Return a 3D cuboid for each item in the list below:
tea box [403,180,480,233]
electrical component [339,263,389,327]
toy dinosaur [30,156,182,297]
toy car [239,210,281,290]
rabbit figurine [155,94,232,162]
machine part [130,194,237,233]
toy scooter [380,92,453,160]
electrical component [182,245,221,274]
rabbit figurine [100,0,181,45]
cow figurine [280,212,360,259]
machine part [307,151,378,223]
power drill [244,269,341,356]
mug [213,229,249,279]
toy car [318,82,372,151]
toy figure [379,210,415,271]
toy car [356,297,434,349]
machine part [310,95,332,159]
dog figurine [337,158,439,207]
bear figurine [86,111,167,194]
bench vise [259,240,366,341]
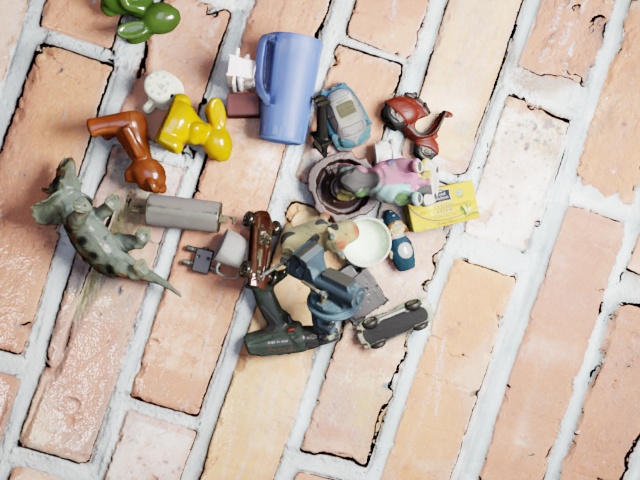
[{"bbox_3d":[0.294,-0.082,1.318,0.170,0.068,0.098,-15,95,-3],"label":"tea box"},{"bbox_3d":[0.087,0.126,1.319,0.115,0.058,0.134,-37,96,-4],"label":"electrical component"},{"bbox_3d":[-0.503,0.004,1.237,0.192,0.131,0.404,-18,111,37],"label":"toy dinosaur"},{"bbox_3d":[-0.136,0.018,1.246,0.089,0.053,0.202,24,50,-32],"label":"toy car"},{"bbox_3d":[-0.280,-0.253,1.258,0.173,0.122,0.162,28,81,-19],"label":"rabbit figurine"},{"bbox_3d":[-0.319,-0.063,1.268,0.243,0.079,0.079,5,93,-5],"label":"machine part"},{"bbox_3d":[0.244,-0.291,1.300,0.135,0.075,0.184,-44,98,-1],"label":"toy scooter"},{"bbox_3d":[-0.284,0.048,1.303,0.094,0.021,0.063,16,91,-5],"label":"electrical component"},{"bbox_3d":[-0.406,-0.521,1.213,0.170,0.121,0.159,34,97,-3],"label":"rabbit figurine"},{"bbox_3d":[-0.003,-0.004,1.236,0.195,0.127,0.085,-14,120,21],"label":"cow figurine"},{"bbox_3d":[0.054,-0.127,1.304,0.179,0.056,0.179,0,93,-3],"label":"machine part"},{"bbox_3d":[-0.082,0.176,1.304,0.232,0.086,0.207,-16,102,-2],"label":"power drill"},{"bbox_3d":[-0.195,0.042,1.280,0.107,0.081,0.109,24,79,-15],"label":"mug"},{"bbox_3d":[0.062,-0.296,1.272,0.109,0.103,0.161,-22,97,-4],"label":"toy car"},{"bbox_3d":[0.194,-0.002,1.322,0.064,0.058,0.154,-19,94,-43],"label":"toy figure"},{"bbox_3d":[0.186,0.206,1.333,0.202,0.056,0.073,-23,100,-2],"label":"toy car"},{"bbox_3d":[0.002,-0.266,1.254,0.039,0.084,0.138,-9,123,-14],"label":"machine part"},{"bbox_3d":[0.145,-0.133,1.235,0.219,0.191,0.108,4,97,31],"label":"dog figurine"},{"bbox_3d":[-0.433,-0.191,1.235,0.132,0.120,0.195,-13,99,0],"label":"bear figurine"},{"bbox_3d":[-0.001,0.127,1.200,0.224,0.129,0.240,16,132,22],"label":"bench vise"}]
